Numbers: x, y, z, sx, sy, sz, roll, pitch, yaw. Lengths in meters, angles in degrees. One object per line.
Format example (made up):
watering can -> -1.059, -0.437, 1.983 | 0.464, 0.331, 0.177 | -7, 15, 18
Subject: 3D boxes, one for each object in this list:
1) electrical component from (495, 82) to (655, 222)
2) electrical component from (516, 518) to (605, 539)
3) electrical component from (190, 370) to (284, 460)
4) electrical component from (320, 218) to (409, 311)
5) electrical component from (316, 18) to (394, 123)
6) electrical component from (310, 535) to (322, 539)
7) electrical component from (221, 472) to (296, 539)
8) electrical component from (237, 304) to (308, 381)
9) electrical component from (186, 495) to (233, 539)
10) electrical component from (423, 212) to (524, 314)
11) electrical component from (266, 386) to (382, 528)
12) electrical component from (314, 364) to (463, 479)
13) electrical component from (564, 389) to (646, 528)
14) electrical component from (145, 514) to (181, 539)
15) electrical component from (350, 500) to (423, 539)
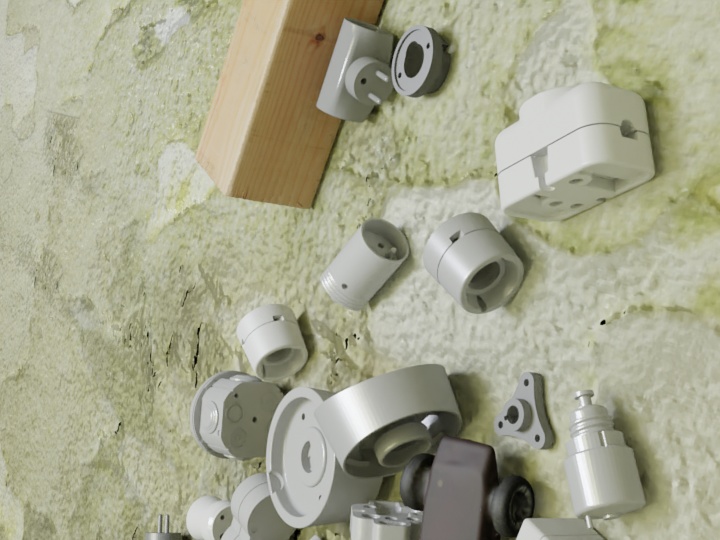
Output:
electrical component -> 0.129, -0.074, 0.660 | 0.095, 0.054, 0.059 | -28, 61, 53
electrical component -> 0.120, 0.199, 0.621 | 0.076, 0.047, 0.083 | 42, 118, 54
electrical component -> -0.108, 0.132, 0.971 | 0.051, 0.080, 0.080 | 1, 84, 53
electrical component -> 0.000, 0.000, 0.859 | 0.081, 0.043, 0.043 | -50, 44, 41
electrical component -> 0.003, -0.159, 0.887 | 0.079, 0.044, 0.077 | 46, 122, 53
electrical component -> -0.055, 0.243, 0.885 | 0.035, 0.061, 0.035 | 38, 151, 25
electrical component -> -0.085, 0.254, 0.931 | 0.074, 0.052, 0.138 | 32, 111, 55
electrical component -> -0.077, 0.066, 0.959 | 0.055, 0.055, 0.047 | -58, 43, 34
electrical component -> -0.133, 0.239, 1.019 | 0.055, 0.045, 0.045 | -4, 80, 57
electrical component -> 0.078, -0.003, 0.727 | 0.047, 0.055, 0.055 | 54, 128, 44
electrical component -> -0.022, 0.147, 0.847 | 0.108, 0.060, 0.108 | -18, 69, 55
electrical component -> 0.021, 0.102, 0.757 | 0.099, 0.099, 0.064 | -53, 48, 38
electrical component -> 0.137, 0.108, 0.620 | 0.040, 0.040, 0.078 | -39, 52, 48
electrical component -> -0.205, 0.290, 1.115 | 0.138, 0.052, 0.073 | -19, 68, 55
electrical component -> 0.019, 0.201, 0.768 | 0.078, 0.058, 0.057 | -174, 88, -87
